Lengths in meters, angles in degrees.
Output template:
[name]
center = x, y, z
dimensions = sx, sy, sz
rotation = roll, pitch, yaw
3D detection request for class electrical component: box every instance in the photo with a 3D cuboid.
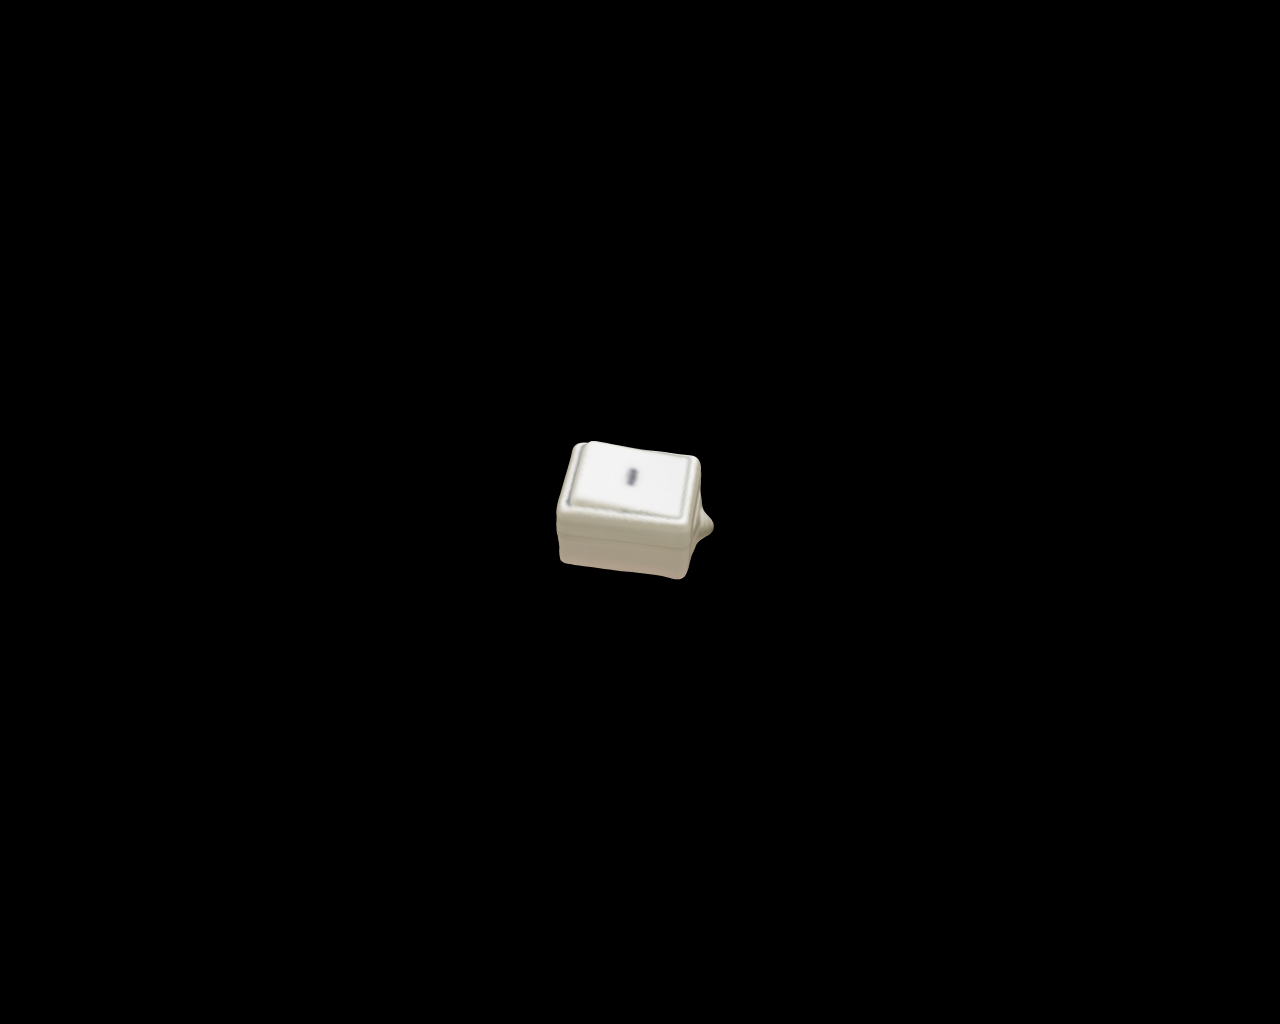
[electrical component]
center = 0.001, -0.003, 0.650
dimensions = 0.096, 0.062, 0.061
rotation = 7, -40, 6
